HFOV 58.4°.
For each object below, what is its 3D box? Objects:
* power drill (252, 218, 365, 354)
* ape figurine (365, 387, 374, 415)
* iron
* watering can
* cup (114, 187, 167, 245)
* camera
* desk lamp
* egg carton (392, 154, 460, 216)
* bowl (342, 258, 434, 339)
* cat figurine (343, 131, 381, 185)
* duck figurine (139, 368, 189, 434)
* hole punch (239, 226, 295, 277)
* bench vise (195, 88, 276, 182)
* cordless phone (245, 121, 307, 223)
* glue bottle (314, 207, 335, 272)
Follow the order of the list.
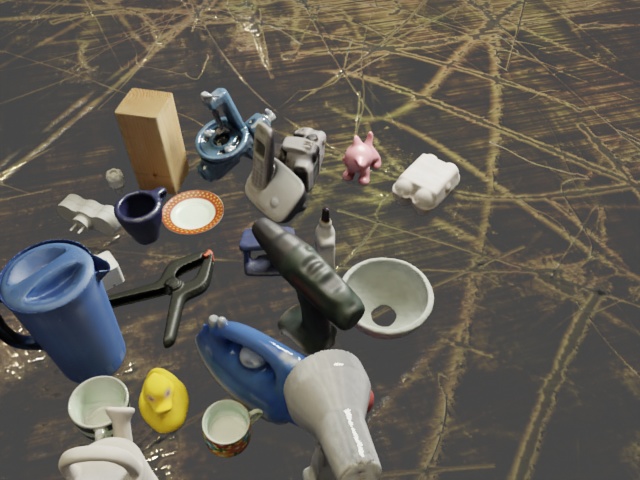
[{"bbox_3d":[-0.026,0.090,0.955,0.229,0.208,0.076,35,57,27],"label":"power drill"},{"bbox_3d":[0.050,0.235,0.905,0.076,0.092,0.078,37,58,28],"label":"ape figurine"},{"bbox_3d":[-0.110,0.182,0.916,0.257,0.141,0.119,25,53,20],"label":"iron"},{"bbox_3d":[-0.283,0.310,0.765,0.101,0.194,0.172,-17,51,-15],"label":"watering can"},{"bbox_3d":[-0.346,-0.046,1.147,0.091,0.095,0.118,26,53,21],"label":"cup"},{"bbox_3d":[-0.065,-0.195,1.279,0.136,0.101,0.143,11,49,9],"label":"camera"},{"bbox_3d":[0.029,0.284,0.779,0.118,0.214,0.203,-12,50,-11],"label":"desk lamp"},{"bbox_3d":[0.232,-0.122,1.240,0.107,0.069,0.150,29,54,23],"label":"egg carton"},{"bbox_3d":[0.115,0.116,1.023,0.167,0.075,0.167,1,48,0],"label":"bowl"},{"bbox_3d":[0.091,-0.187,1.263,0.067,0.118,0.128,19,51,16],"label":"cat figurine"},{"bbox_3d":[-0.251,0.240,0.900,0.077,0.086,0.104,-16,51,-15],"label":"duck figurine"},{"bbox_3d":[-0.102,0.008,1.105,0.108,0.091,0.101,-2,48,-2],"label":"hole punch"},{"bbox_3d":[-0.195,-0.255,1.251,0.121,0.220,0.208,23,52,19],"label":"bench vise"},{"bbox_3d":[-0.093,-0.138,1.172,0.094,0.185,0.147,-33,57,-26],"label":"cordless phone"},{"bbox_3d":[0.010,0.004,1.056,0.037,0.173,0.078,-6,49,-6],"label":"glue bottle"}]
